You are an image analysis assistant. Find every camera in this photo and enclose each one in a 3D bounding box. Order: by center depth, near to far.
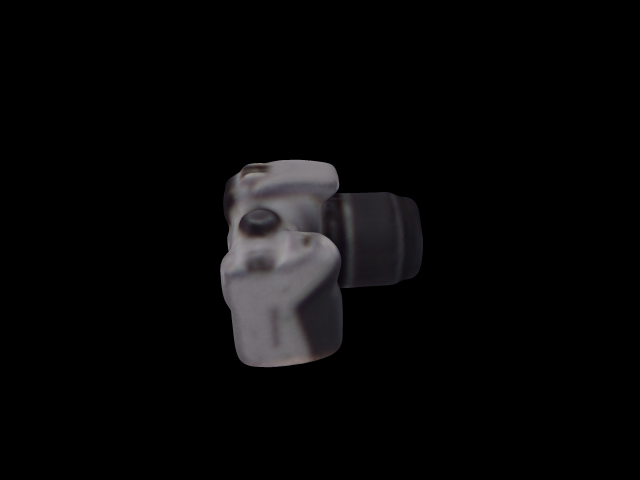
[{"bbox_3d":[0.004,0.001,0.400,0.137,0.101,0.143,-3,32,-4],"label":"camera"}]
